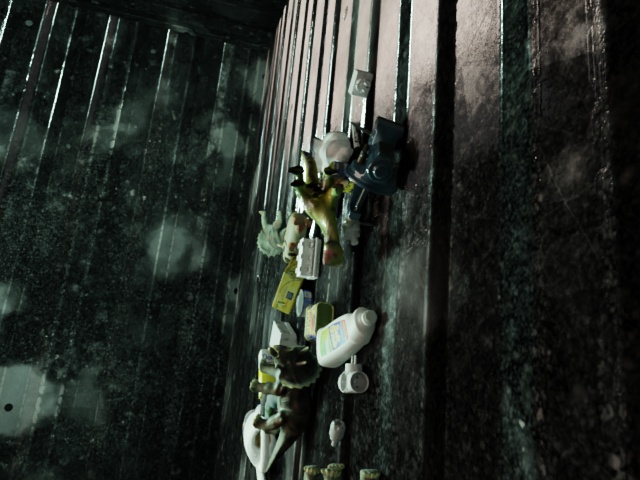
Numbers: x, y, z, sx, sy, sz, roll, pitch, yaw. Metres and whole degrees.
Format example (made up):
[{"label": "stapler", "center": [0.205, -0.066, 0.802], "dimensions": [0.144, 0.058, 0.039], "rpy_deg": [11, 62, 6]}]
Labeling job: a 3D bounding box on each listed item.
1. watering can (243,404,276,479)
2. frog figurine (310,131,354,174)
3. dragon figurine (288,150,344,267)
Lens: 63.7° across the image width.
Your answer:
[{"label": "watering can", "center": [-0.206, 0.734, 1.774], "dimensions": [0.104, 0.348, 0.224], "rpy_deg": [0, 178, -15]}, {"label": "frog figurine", "center": [0.051, -0.241, 1.438], "dimensions": [0.121, 0.139, 0.159], "rpy_deg": [29, 161, -36]}, {"label": "dragon figurine", "center": [0.004, -0.065, 1.292], "dimensions": [0.122, 0.238, 0.418], "rpy_deg": [-11, -154, 1]}]
